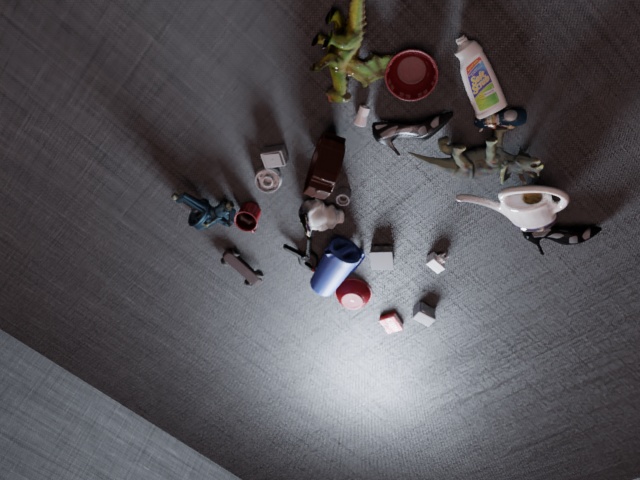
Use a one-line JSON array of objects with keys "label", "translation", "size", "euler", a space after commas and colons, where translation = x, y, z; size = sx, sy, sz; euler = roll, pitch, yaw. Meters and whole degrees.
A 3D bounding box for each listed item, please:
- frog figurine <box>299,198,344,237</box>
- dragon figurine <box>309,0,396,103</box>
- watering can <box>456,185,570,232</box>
[{"label": "frog figurine", "translation": [0.006, -0.097, 1.918], "size": [0.160, 0.124, 0.135], "euler": [-21, 116, -17]}, {"label": "dragon figurine", "translation": [0.116, -0.579, 1.558], "size": [0.241, 0.125, 0.402], "euler": [21, 131, -25]}, {"label": "watering can", "translation": [0.653, -0.115, 1.730], "size": [0.347, 0.106, 0.221], "euler": [-2, 151, 35]}]
